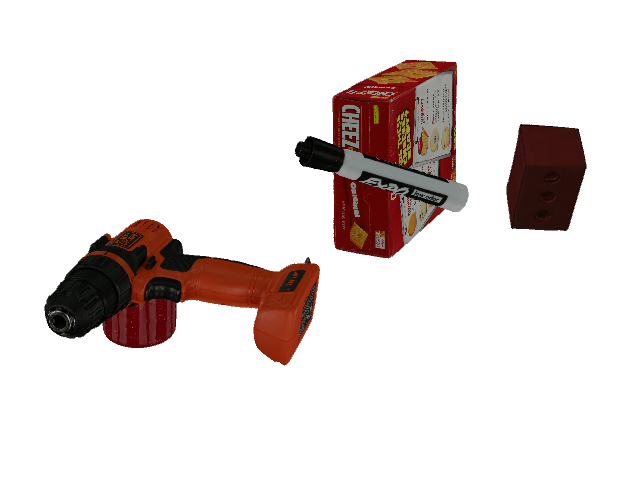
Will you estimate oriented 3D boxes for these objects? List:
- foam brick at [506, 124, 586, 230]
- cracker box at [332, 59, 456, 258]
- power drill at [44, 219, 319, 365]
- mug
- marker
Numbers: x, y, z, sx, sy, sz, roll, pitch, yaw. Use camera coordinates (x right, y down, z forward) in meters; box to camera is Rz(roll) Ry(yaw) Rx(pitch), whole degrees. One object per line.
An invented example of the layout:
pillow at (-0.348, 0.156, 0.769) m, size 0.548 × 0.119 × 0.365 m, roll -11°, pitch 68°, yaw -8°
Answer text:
foam brick at (0.194, -0.054, 0.925) m, size 0.053 × 0.051 × 0.078 m, roll 3°, pitch -44°, yaw 1°
cracker box at (0.082, -0.095, 1.140) m, size 0.072 × 0.164 × 0.213 m, roll 7°, pitch 21°, yaw 24°
power drill at (-0.104, 0.043, 0.848) m, size 0.188 × 0.057 × 0.184 m, roll 14°, pitch 24°, yaw 9°
mug at (-0.209, 0.061, 1.185) m, size 0.093 × 0.081 × 0.117 m, roll -22°, pitch 36°, yaw -40°
marker at (0.039, -0.041, 0.665) m, size 0.121 × 0.020 × 0.020 m, roll 15°, pitch -7°, yaw -26°
